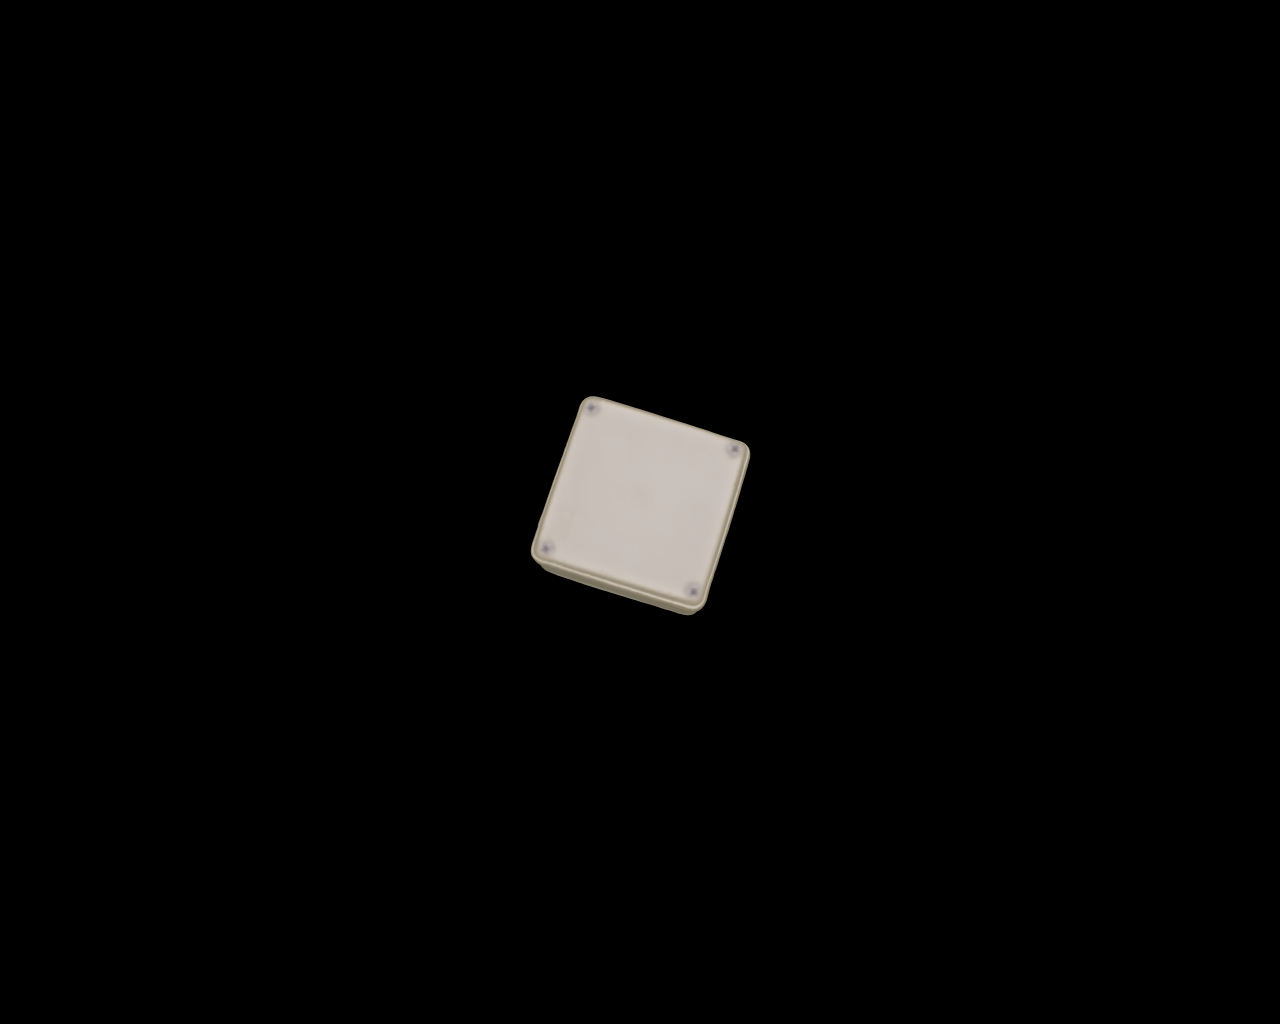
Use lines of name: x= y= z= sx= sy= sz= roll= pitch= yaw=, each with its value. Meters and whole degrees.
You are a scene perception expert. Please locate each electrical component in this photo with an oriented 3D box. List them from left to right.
electrical component: x=0.001 y=-0.003 z=0.650 sx=0.109 sy=0.109 sz=0.056 roll=18 pitch=-11 yaw=4
